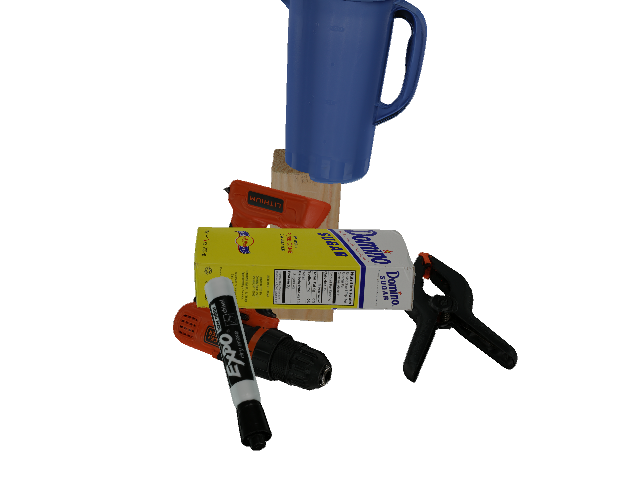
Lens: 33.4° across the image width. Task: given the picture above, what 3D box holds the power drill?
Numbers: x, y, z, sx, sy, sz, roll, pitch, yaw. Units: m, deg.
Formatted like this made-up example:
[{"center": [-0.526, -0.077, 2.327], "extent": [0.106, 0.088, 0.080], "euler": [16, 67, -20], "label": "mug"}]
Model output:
[{"center": [-0.051, 0.043, 1.071], "extent": [0.185, 0.187, 0.057], "euler": [17, 1, 27], "label": "power drill"}]

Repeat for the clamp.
[{"center": [0.142, 0.082, 1.150], "extent": [0.120, 0.171, 0.039], "euler": [4, -44, -7], "label": "clamp"}]

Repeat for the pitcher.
[{"center": [0.028, -0.195, 1.311], "extent": [0.144, 0.243, 0.149], "euler": [-9, 29, -27], "label": "pitcher"}]

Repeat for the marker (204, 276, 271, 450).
[{"center": [-0.052, 0.075, 0.664], "extent": [0.020, 0.121, 0.020], "euler": [-12, -37, -9], "label": "marker"}]

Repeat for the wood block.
[{"center": [-0.022, -0.007, 1.397], "extent": [0.090, 0.206, 0.091], "euler": [3, 25, -1], "label": "wood block"}]

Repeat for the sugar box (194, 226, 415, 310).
[{"center": [-0.015, 0.022, 0.885], "extent": [0.176, 0.048, 0.093], "euler": [-2, 20, -4], "label": "sugar box"}]
